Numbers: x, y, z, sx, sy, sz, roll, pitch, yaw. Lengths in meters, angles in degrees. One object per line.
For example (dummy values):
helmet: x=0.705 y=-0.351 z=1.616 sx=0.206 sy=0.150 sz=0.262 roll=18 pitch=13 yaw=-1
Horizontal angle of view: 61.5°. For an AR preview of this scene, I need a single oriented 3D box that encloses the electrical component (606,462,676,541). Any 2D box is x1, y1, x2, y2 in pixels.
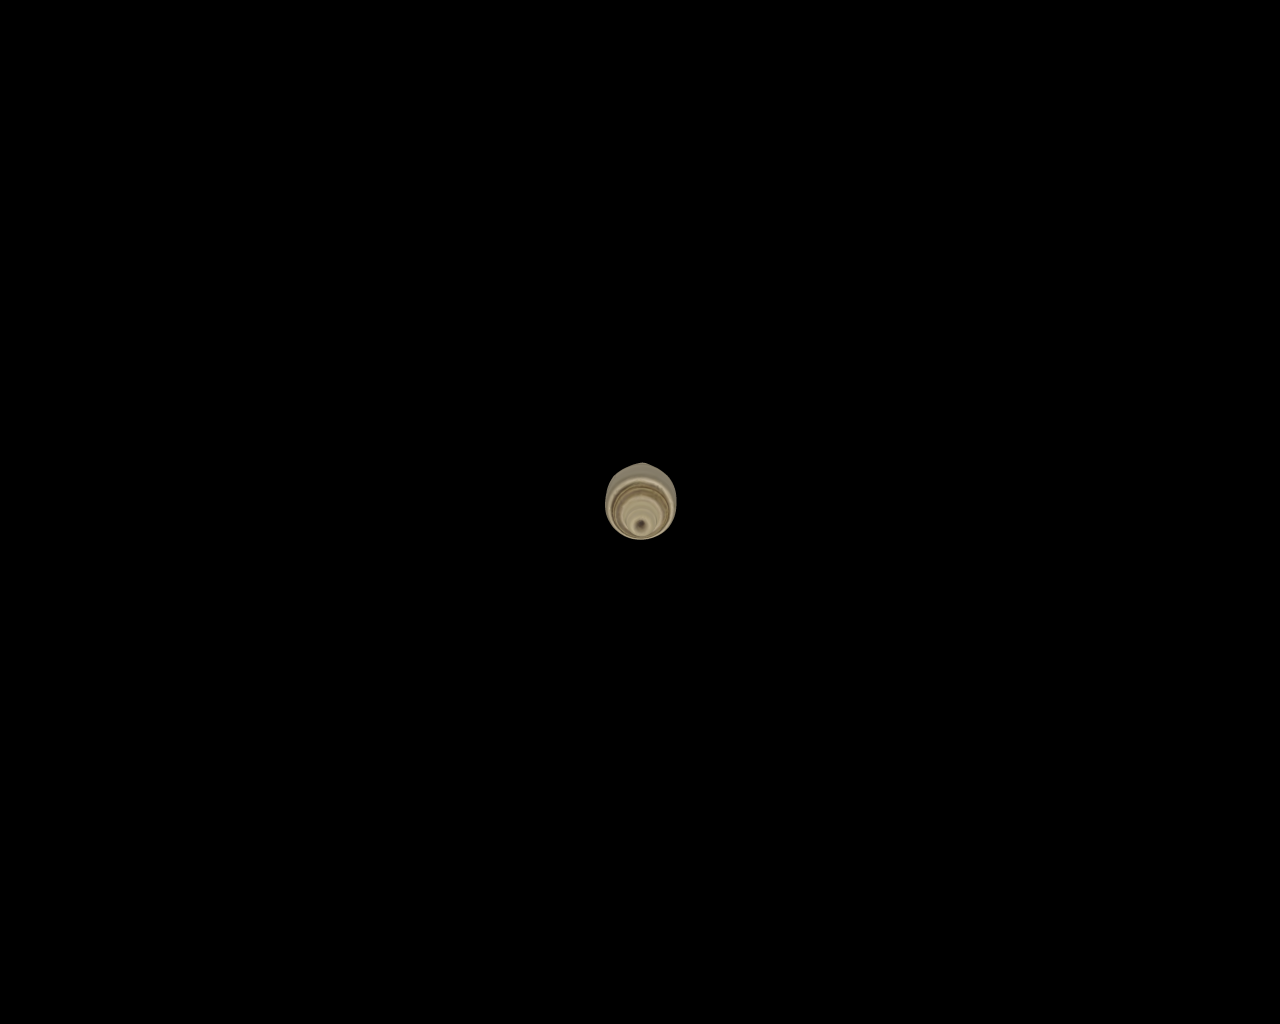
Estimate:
electrical component: x=0.001 y=-0.003 z=0.650 sx=0.043 sy=0.043 sz=0.062 roll=0 pitch=21 yaw=0
